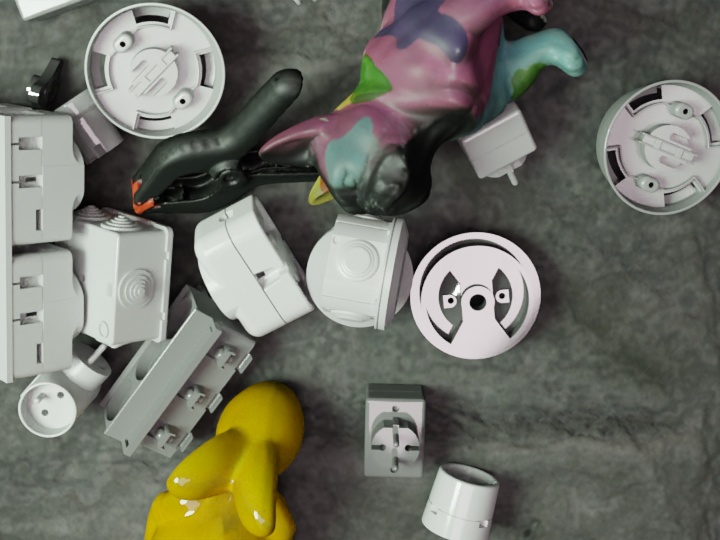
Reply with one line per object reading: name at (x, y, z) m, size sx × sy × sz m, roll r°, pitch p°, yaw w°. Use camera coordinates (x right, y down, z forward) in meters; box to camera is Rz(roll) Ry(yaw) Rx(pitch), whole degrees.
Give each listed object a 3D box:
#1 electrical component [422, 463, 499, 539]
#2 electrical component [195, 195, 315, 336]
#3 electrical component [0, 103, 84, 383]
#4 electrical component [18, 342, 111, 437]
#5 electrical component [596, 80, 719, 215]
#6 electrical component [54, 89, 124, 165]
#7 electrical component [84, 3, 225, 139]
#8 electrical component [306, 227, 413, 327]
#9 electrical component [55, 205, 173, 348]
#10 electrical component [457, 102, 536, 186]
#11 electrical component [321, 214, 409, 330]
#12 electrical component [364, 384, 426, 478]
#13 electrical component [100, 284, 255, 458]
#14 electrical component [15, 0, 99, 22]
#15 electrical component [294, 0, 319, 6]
electrical component at (0.082, 0.186, 0.865) m, size 0.055 × 0.055 × 0.047 m, roll 14°, pitch 98°, yaw -3°
electrical component at (-0.083, 0.000, 0.816) m, size 0.059 × 0.053 × 0.095 m, roll -27°, pitch 118°, yaw 7°
electrical component at (-0.257, -0.025, 0.789) m, size 0.105 × 0.060 × 0.186 m, roll 15°, pitch 107°, yaw 43°
electrical component at (-0.220, 0.083, 0.833) m, size 0.044 × 0.077 × 0.079 m, roll 42°, pitch 99°, yaw -8°
electrical component at (0.224, -0.092, 0.798) m, size 0.099 × 0.064 × 0.099 m, roll 0°, pitch 102°, yaw 1°
electrical component at (-0.206, -0.108, 0.811) m, size 0.040 × 0.040 × 0.046 m, roll -32°, pitch 105°, yaw 7°
electrical component at (-0.150, -0.146, 0.786) m, size 0.099 × 0.064 × 0.099 m, roll -3°, pitch 108°, yaw -10°
electrical component at (0.000, 0.000, 0.826) m, size 0.080 × 0.051 × 0.080 m, roll 0°, pitch 102°, yaw 0°
electrical component at (-0.188, 0.004, 0.806) m, size 0.100 × 0.048 × 0.099 m, roll 17°, pitch 106°, yaw 41°
electrical component at (0.101, -0.095, 0.802) m, size 0.047 × 0.065 × 0.076 m, roll -28°, pitch 129°, yaw 6°
electrical component at (0.004, 0.000, 0.759) m, size 0.051 × 0.080 × 0.080 m, roll 10°, pitch 102°, yaw 4°
electrical component at (0.027, 0.132, 0.841) m, size 0.047 × 0.076 × 0.065 m, roll 1°, pitch 102°, yaw 0°
electrical component at (-0.141, 0.082, 0.838) m, size 0.063 × 0.078 × 0.121 m, roll 32°, pitch 101°, yaw -28°
electrical component at (-0.212, -0.214, 0.769) m, size 0.083 × 0.075 × 0.047 m, roll -19°, pitch 101°, yaw 4°
electrical component at (-0.017, -0.221, 0.784) m, size 0.078 × 0.040 × 0.040 m, roll -36°, pitch 100°, yaw 8°
